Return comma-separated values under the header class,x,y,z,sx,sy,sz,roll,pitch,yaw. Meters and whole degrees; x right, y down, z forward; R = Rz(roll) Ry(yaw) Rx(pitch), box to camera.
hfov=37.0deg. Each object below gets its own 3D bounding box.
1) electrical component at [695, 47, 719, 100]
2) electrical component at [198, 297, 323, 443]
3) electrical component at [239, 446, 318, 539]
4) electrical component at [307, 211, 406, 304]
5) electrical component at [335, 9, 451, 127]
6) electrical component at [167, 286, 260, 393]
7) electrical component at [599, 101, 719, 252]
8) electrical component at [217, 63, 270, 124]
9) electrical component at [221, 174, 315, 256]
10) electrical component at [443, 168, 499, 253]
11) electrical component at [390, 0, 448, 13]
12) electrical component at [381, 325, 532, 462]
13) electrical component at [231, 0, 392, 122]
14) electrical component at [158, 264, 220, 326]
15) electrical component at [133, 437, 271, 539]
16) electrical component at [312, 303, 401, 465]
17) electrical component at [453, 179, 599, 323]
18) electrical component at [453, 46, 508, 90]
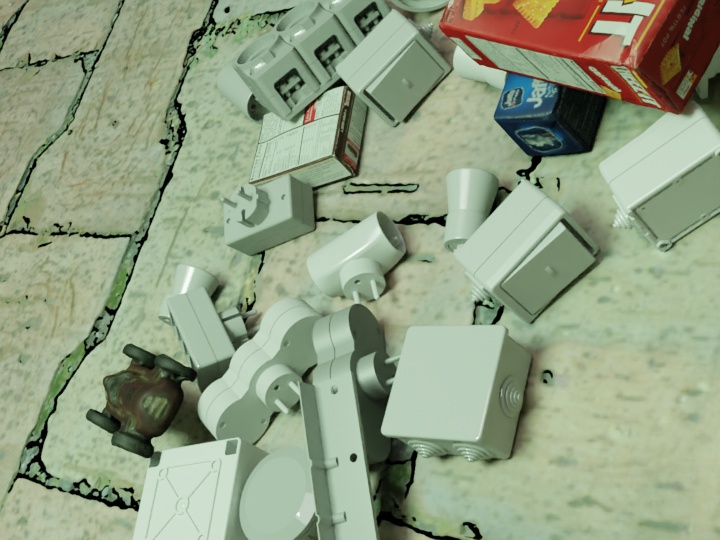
class,x,y,z,sx,sy,sz,roll,pitch,yaw
electrical component,0.254,-0.202,0.821,0.063,0.078,0.121,-16,50,5
electrical component,-0.073,0.095,0.913,0.138,0.052,0.074,-52,42,-1
electrical component,-0.050,0.182,0.837,0.080,0.051,0.080,-22,50,29
electrical component,0.000,0.000,0.921,0.077,0.043,0.079,-33,46,20
electrical component,0.038,-0.191,1.003,0.096,0.062,0.061,-44,43,9
electrical component,-0.126,0.057,0.986,0.076,0.047,0.083,-20,56,-16
electrical component,0.217,-0.065,0.763,0.096,0.062,0.061,-36,45,17
electrical component,-0.106,-0.204,1.149,0.079,0.043,0.077,-50,43,3
electrical component,-0.099,-0.057,1.016,0.083,0.076,0.047,-20,61,30
electrical component,0.089,-0.045,0.878,0.044,0.044,0.065,-8,63,37
electrical component,0.063,-0.296,1.021,0.108,0.108,0.060,-36,51,17
electrical component,0.073,0.090,0.794,0.100,0.048,0.099,-3,61,40
electrical component,-0.047,-0.226,1.065,0.150,0.061,0.089,-40,30,-4
electrical component,-0.167,0.028,1.046,0.045,0.045,0.055,4,66,42
electrical component,-0.128,0.202,0.887,0.109,0.056,0.108,-15,54,34
electrical component,0.006,0.087,0.851,0.074,0.052,0.138,-24,49,27
electrical component,0.122,-0.007,0.806,0.096,0.062,0.061,-47,42,5
electrical component,0.119,-0.179,0.941,0.065,0.044,0.044,35,88,43
